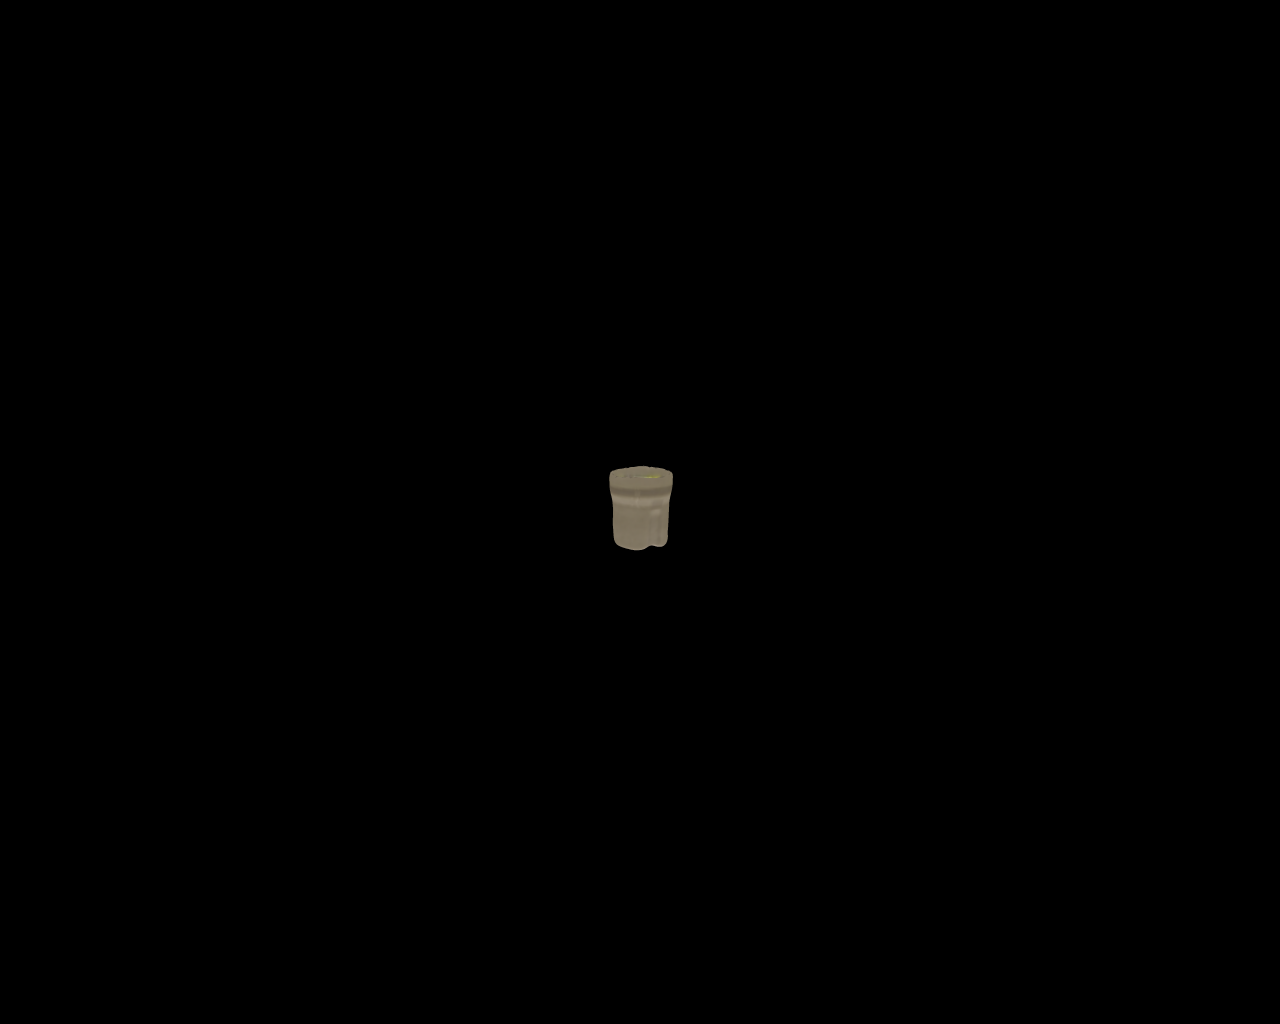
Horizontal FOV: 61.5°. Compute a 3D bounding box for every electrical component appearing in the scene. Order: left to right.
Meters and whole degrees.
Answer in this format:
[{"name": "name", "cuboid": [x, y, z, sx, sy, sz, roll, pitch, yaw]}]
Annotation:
[{"name": "electrical component", "cuboid": [0.001, -0.003, 0.650, 0.040, 0.046, 0.040, 0, 11, 0]}]
